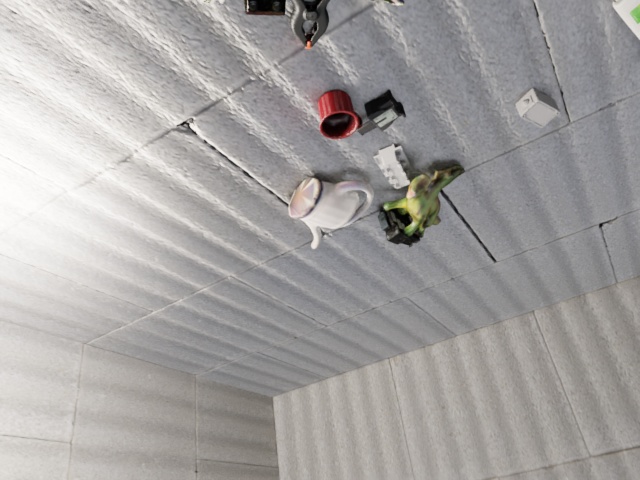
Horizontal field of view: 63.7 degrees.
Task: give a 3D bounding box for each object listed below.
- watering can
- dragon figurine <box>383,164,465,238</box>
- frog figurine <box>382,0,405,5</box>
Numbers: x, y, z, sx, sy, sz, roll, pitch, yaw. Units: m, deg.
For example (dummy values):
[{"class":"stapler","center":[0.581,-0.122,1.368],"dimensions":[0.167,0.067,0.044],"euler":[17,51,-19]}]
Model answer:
[{"class":"watering can","center":[0.005,-0.077,1.530],"dimensions":[0.223,0.106,0.341],"euler":[16,140,-32]},{"class":"dragon figurine","center":[0.343,-0.126,1.539],"dimensions":[0.239,0.124,0.411],"euler":[-44,158,28]},{"class":"frog figurine","center":[0.122,-0.518,0.918],"dimensions":[0.137,0.124,0.158],"euler":[18,102,-23]}]
